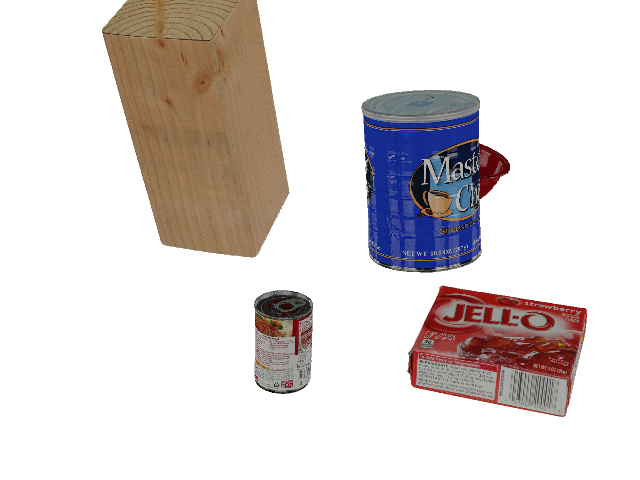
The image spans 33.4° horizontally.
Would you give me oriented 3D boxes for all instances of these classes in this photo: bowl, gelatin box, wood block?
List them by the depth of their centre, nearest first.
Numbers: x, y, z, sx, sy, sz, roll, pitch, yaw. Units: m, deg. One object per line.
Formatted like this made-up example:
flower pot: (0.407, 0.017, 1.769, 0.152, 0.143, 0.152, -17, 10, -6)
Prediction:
gelatin box: (0.102, 0.060, 0.608, 0.089, 0.030, 0.073, 9, 30, 17)
wood block: (-0.092, -0.096, 0.848, 0.090, 0.206, 0.090, 8, 44, 18)
bowl: (0.142, -0.080, 1.280, 0.162, 0.055, 0.162, 8, 24, -4)

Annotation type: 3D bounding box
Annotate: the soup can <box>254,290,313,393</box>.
soup can: (-0.043, 0.118, 1.244, 0.068, 0.102, 0.068, 1, 25, -1)

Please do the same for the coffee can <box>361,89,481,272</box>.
coffee can: (0.091, -0.055, 0.949, 0.103, 0.140, 0.103, -3, 19, 1)
